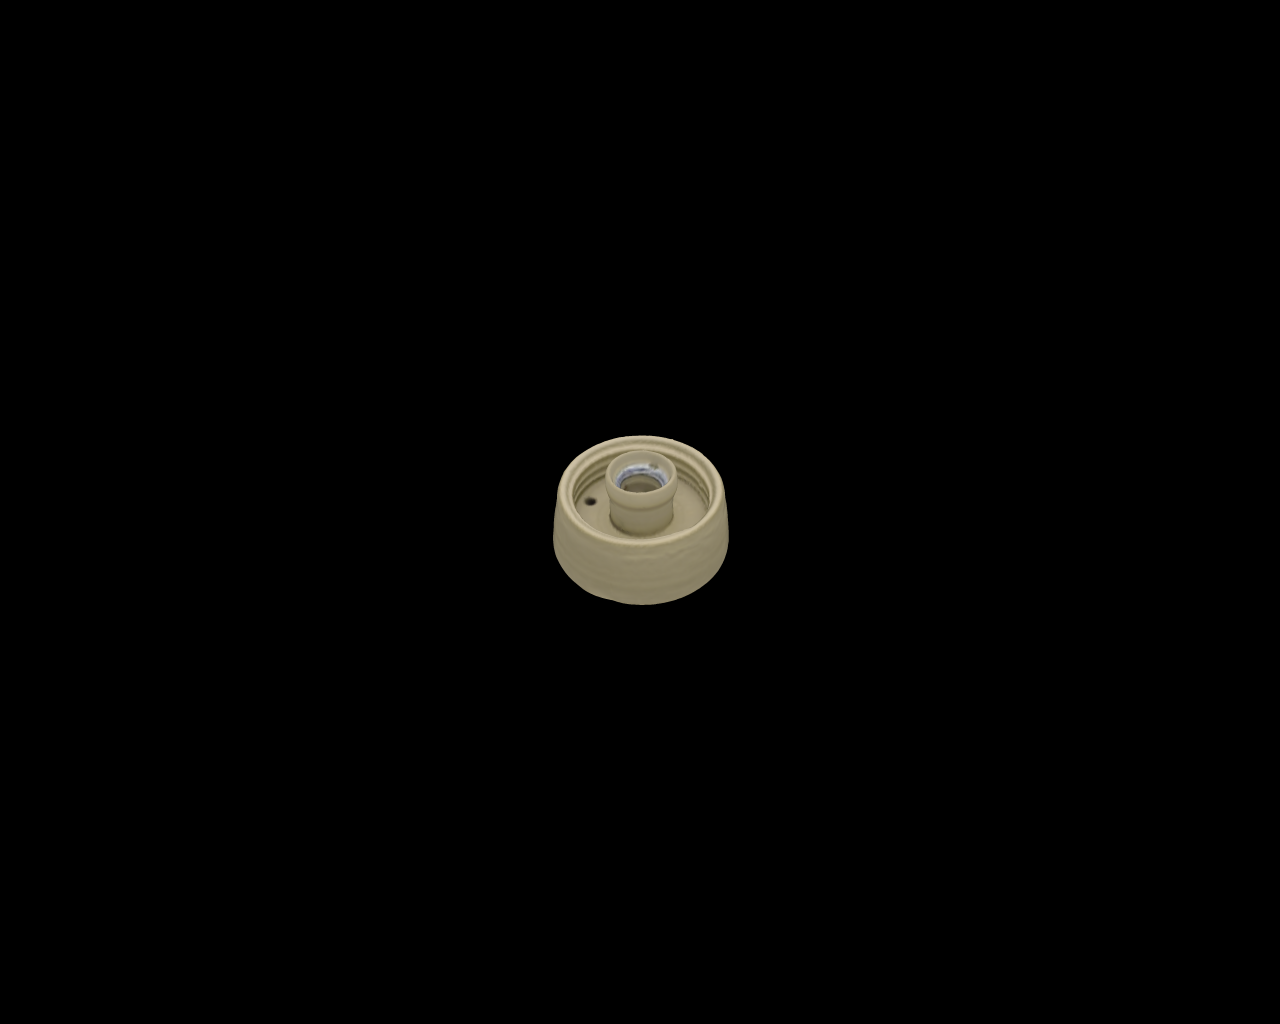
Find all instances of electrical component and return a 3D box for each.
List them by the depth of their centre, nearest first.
[{"bbox_3d":[0.001,-0.003,0.650,0.108,0.060,0.108,0,44,0],"label":"electrical component"}]
